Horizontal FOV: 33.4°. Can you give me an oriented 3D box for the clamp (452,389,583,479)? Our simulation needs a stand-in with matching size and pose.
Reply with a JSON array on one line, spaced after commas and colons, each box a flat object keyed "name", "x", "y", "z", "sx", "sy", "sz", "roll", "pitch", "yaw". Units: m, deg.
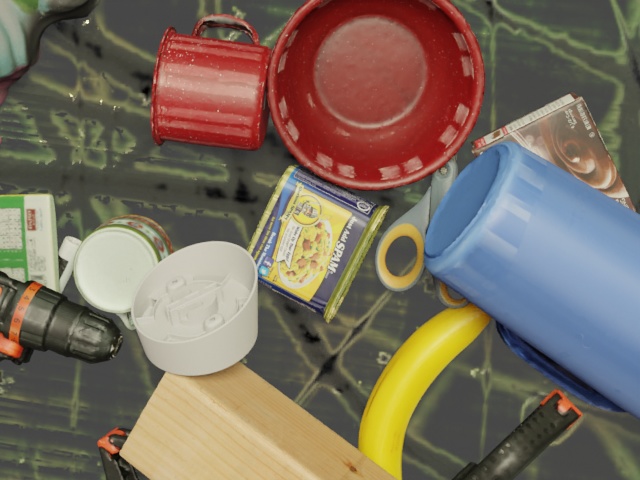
[{"name": "clamp", "x": 0.116, "y": 0.195, "z": 0.818, "sx": 0.210, "sy": 0.164, "sz": 0.036, "roll": -43, "pitch": 77, "yaw": 2}]

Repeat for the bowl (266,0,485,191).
[{"name": "bowl", "x": 0.040, "y": -0.122, "z": 0.808, "sx": 0.162, "sy": 0.055, "sz": 0.162, "roll": -1, "pitch": 111, "yaw": -2}]

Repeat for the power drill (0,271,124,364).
[{"name": "power drill", "x": -0.268, "y": 0.116, "z": 0.839, "sx": 0.184, "sy": 0.057, "sz": 0.187, "roll": 20, "pitch": 77, "yaw": 4}]

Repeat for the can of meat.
[{"name": "can of meat", "x": -0.006, "y": 0.001, "z": 0.844, "sx": 0.084, "sy": 0.057, "sz": 0.102, "roll": 27, "pitch": 101, "yaw": 5}]

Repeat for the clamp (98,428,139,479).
[{"name": "clamp", "x": -0.113, "y": 0.220, "z": 0.901, "sx": 0.120, "sy": 0.039, "sz": 0.171, "roll": -38, "pitch": 91, "yaw": 7}]

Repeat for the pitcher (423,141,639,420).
[{"name": "pitcher", "x": 0.193, "y": 0.041, "z": 0.763, "sx": 0.242, "sy": 0.145, "sz": 0.149, "roll": 32, "pitch": 98, "yaw": -11}]

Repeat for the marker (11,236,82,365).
[{"name": "marker", "x": -0.232, "y": 0.053, "z": 0.903, "sx": 0.020, "sy": 0.020, "sz": 0.121, "roll": 29, "pitch": 101, "yaw": 3}]

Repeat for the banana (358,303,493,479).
[{"name": "banana", "x": 0.076, "y": 0.128, "z": 0.864, "sx": 0.069, "sy": 0.037, "sz": 0.198, "roll": 17, "pitch": 102, "yaw": -13}]

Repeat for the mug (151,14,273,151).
[{"name": "mug", "x": -0.079, "y": -0.124, "z": 0.827, "sx": 0.081, "sy": 0.093, "sz": 0.117, "roll": 8, "pitch": 64, "yaw": 2}]

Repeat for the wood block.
[{"name": "wood block", "x": -0.040, "y": 0.183, "z": 0.837, "sx": 0.206, "sy": 0.090, "sz": 0.090, "roll": 35, "pitch": 107, "yaw": 13}]

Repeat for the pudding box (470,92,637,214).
[{"name": "pudding box", "x": 0.178, "y": -0.043, "z": 0.813, "sx": 0.090, "sy": 0.039, "sz": 0.113, "roll": -27, "pitch": 102, "yaw": 10}]

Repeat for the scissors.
[{"name": "scissors", "x": 0.081, "y": -0.044, "z": 0.844, "sx": 0.096, "sy": 0.016, "sz": 0.202, "roll": -10, "pitch": 87, "yaw": 22}]
